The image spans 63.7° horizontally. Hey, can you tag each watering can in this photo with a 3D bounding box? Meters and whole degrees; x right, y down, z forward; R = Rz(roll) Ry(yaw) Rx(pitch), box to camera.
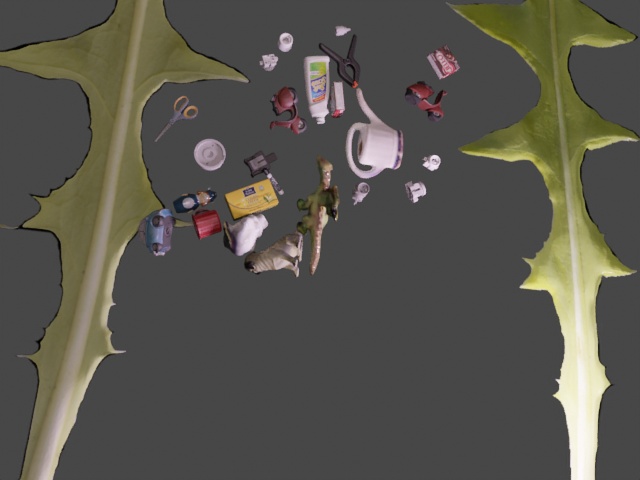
[{"bbox_3d":[0.212,-0.398,1.952,0.224,0.103,0.351,9,79,-12],"label":"watering can"}]

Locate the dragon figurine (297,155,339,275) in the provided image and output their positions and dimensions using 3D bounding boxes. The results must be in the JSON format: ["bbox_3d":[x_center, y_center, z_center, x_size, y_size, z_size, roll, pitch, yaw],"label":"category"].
[{"bbox_3d":[0.005,-0.090,1.794,0.122,0.240,0.414,1,80,-17],"label":"dragon figurine"}]

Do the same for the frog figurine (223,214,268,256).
[{"bbox_3d":[-0.249,-0.020,1.792,0.160,0.124,0.135,-15,119,-22],"label":"frog figurine"}]
